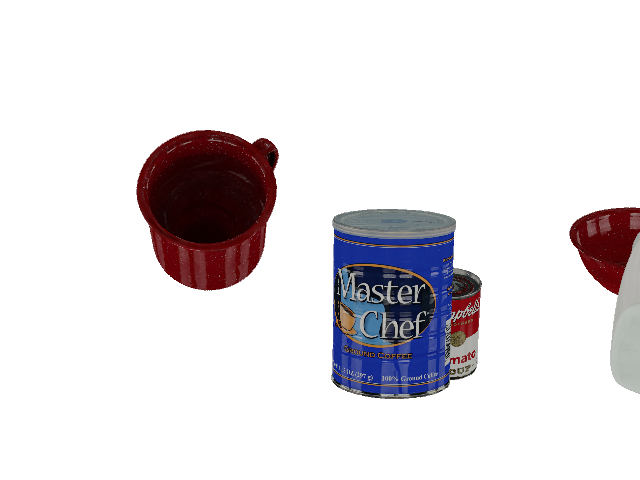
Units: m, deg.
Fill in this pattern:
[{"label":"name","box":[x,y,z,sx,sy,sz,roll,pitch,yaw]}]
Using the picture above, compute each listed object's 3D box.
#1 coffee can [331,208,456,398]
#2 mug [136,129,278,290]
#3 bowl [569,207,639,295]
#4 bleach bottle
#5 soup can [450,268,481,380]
[{"label":"coffee can","box":[0.061,0.050,0.901,0.103,0.140,0.103,0,11,0]},{"label":"mug","box":[-0.071,-0.025,0.750,0.093,0.117,0.081,35,-24,13]},{"label":"bowl","box":[0.350,0.020,1.156,0.162,0.055,0.162,-1,26,0]},{"label":"bleach bottle","box":[0.264,0.034,0.748,0.103,0.068,0.250,10,21,18]},{"label":"soup can","box":[0.136,0.090,1.146,0.068,0.102,0.068,-1,25,0]}]
